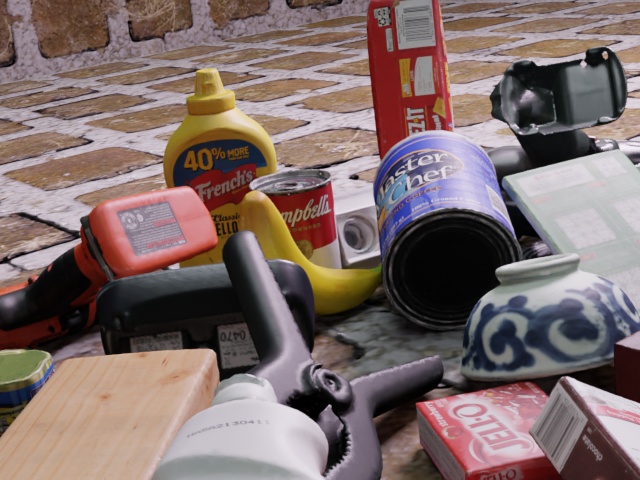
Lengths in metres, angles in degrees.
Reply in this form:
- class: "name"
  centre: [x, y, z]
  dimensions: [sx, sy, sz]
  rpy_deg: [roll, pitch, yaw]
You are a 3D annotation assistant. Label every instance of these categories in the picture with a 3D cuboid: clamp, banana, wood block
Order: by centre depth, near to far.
- class: "wood block"
  centre: [-0.107, 0.135, 0.499]
  dimensions: [0.090, 0.091, 0.206]
  rpy_deg: [-5, 18, 8]
- class: "clamp"
  centre: [0.006, 0.093, 0.606]
  dimensions: [0.164, 0.036, 0.210]
  rpy_deg: [29, 31, -16]
- class: "banana"
  centre: [-0.010, 0.019, 0.801]
  dimensions: [0.037, 0.069, 0.197]
  rpy_deg: [23, -1, 36]
- class: "clamp"
  centre: [0.199, -0.027, 0.903]
  dimensions: [0.120, 0.039, 0.171]
  rpy_deg: [-10, 11, 1]

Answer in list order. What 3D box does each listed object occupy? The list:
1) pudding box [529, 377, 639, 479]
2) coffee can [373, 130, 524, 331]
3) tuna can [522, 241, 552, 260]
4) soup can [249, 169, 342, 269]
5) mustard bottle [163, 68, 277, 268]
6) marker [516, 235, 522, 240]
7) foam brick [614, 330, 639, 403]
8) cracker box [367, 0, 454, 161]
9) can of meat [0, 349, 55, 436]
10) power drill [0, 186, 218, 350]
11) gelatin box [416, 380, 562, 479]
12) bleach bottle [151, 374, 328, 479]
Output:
- class: "pudding box"
  centre: [0.159, 0.112, 0.494]
  dimensions: [0.090, 0.039, 0.113]
  rpy_deg: [21, 14, -13]
- class: "coffee can"
  centre: [0.095, -0.011, 0.823]
  dimensions: [0.103, 0.103, 0.140]
  rpy_deg: [-6, 29, 3]
- class: "tuna can"
  centre: [0.196, 0.026, 0.822]
  dimensions: [0.086, 0.034, 0.086]
  rpy_deg: [-6, 17, 2]
- class: "soup can"
  centre: [-0.018, -0.001, 0.877]
  dimensions: [0.068, 0.102, 0.068]
  rpy_deg: [-6, 17, 2]
- class: "mustard bottle"
  centre: [-0.083, -0.050, 0.909]
  dimensions: [0.096, 0.191, 0.058]
  rpy_deg: [-8, 17, -2]
- class: "marker"
  centre: [0.142, 0.007, 0.928]
  dimensions: [0.020, 0.020, 0.120]
  rpy_deg: [8, 23, 41]
- class: "foam brick"
  centre: [0.215, 0.076, 0.621]
  dimensions: [0.078, 0.051, 0.053]
  rpy_deg: [-20, 21, -35]
- class: "cracker box"
  centre: [0.095, -0.138, 1.065]
  dimensions: [0.072, 0.164, 0.213]
  rpy_deg: [-6, -4, 8]
- class: "can of meat"
  centre: [-0.197, 0.113, 0.615]
  dimensions: [0.102, 0.084, 0.057]
  rpy_deg: [-7, 17, 2]
- class: "power drill"
  centre: [-0.165, 0.026, 0.817]
  dimensions: [0.188, 0.057, 0.184]
  rpy_deg: [-33, -8, 37]
- class: "gelatin box"
  centre: [0.101, 0.112, 0.589]
  dimensions: [0.073, 0.030, 0.089]
  rpy_deg: [-10, 17, -10]
- class: "bleach bottle"
  centre: [-0.013, 0.137, 0.386]
  dimensions: [0.102, 0.068, 0.251]
  rpy_deg: [-5, 32, -5]
